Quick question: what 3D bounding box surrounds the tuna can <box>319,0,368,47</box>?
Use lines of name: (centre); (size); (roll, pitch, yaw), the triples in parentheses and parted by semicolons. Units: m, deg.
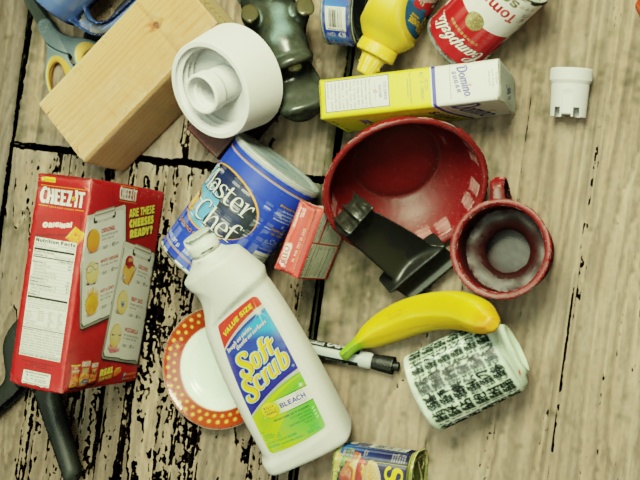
tuna can: (0.029, -0.239, 1.075); (0.034, 0.086, 0.086); (9, 90, 18)

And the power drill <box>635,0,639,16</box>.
power drill: (0.271, -0.282, 1.008); (0.188, 0.057, 0.184); (45, 104, 15)

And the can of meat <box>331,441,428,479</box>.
can of meat: (0.058, 0.253, 1.058); (0.084, 0.057, 0.102); (4, 88, 22)

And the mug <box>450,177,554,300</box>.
mug: (0.176, -0.002, 1.015); (0.093, 0.081, 0.117); (-9, 85, 19)

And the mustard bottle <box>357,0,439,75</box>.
mustard bottle: (0.089, -0.248, 1.049); (0.058, 0.096, 0.192); (31, 97, 16)

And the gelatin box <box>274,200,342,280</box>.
gelatin box: (-0.007, 0.001, 1.074); (0.030, 0.089, 0.073); (23, 95, 20)

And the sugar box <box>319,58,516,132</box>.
sugar box: (0.097, -0.139, 1.043); (0.176, 0.093, 0.048); (-2, 87, 19)

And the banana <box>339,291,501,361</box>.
banana: (0.104, 0.080, 1.026); (0.037, 0.069, 0.198); (44, 141, -23)

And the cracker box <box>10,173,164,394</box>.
cracker box: (-0.241, 0.044, 1.115); (0.072, 0.164, 0.214); (8, 90, 17)

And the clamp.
clamp: (-0.313, 0.164, 1.201); (0.165, 0.036, 0.210); (21, 94, 18)

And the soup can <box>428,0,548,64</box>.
soup can: (0.160, -0.219, 1.017); (0.102, 0.068, 0.068); (-42, 73, 43)

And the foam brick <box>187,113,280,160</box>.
foam brick: (-0.091, -0.126, 1.129); (0.051, 0.053, 0.078); (45, 102, 15)

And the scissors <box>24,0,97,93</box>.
scissors: (-0.295, -0.245, 1.225); (0.096, 0.016, 0.202); (-19, 81, 16)

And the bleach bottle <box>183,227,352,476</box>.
bleach bottle: (-0.066, 0.104, 1.050); (0.103, 0.068, 0.251); (-26, 105, 11)

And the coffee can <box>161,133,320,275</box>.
coffee can: (-0.082, -0.024, 1.095); (0.103, 0.102, 0.140); (40, 100, 16)

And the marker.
marker: (0.024, 0.118, 1.095); (0.121, 0.020, 0.020); (10, 91, 19)

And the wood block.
wood block: (-0.187, -0.179, 1.146); (0.206, 0.090, 0.091); (-43, 74, 13)

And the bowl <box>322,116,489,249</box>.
bowl: (0.079, -0.063, 1.039); (0.162, 0.162, 0.055); (-31, 35, 15)

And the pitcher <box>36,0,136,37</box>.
pitcher: (-0.221, -0.349, 1.152); (0.243, 0.149, 0.145); (-39, 45, 10)
